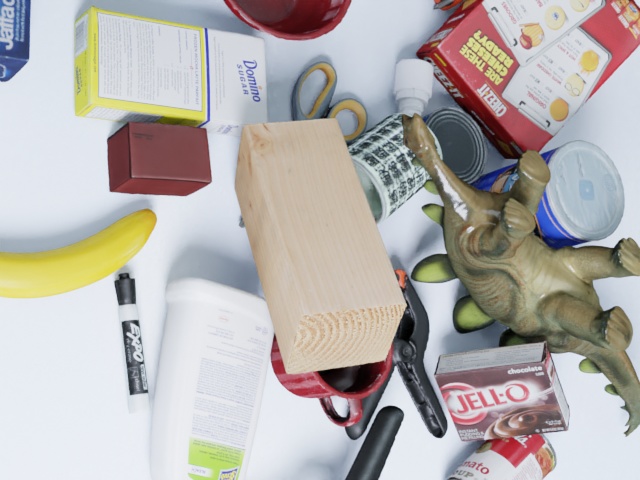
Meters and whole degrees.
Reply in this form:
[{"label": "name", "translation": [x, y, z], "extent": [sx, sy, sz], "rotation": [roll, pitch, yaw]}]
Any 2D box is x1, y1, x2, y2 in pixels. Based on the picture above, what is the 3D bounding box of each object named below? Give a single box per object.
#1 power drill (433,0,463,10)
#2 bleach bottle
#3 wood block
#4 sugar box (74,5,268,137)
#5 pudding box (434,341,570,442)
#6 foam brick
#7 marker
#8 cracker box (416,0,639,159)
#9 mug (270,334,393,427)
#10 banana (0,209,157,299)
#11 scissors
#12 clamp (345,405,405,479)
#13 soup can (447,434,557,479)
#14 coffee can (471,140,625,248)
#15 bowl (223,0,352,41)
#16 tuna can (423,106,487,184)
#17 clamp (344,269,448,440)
[{"label": "power drill", "translation": [0.110, -0.358, 1.163], "extent": [0.187, 0.057, 0.184], "rotation": [38, 66, -16]}, {"label": "bleach bottle", "translation": [-0.105, 0.165, 0.911], "extent": [0.102, 0.068, 0.251], "rotation": [20, 71, -30]}, {"label": "wood block", "translation": [-0.006, 0.002, 0.923], "extent": [0.090, 0.090, 0.206], "rotation": [-7, 53, -17]}, {"label": "sugar box", "translation": [-0.134, -0.150, 0.974], "extent": [0.175, 0.048, 0.093], "rotation": [6, 77, -34]}, {"label": "pudding box", "translation": [0.178, 0.149, 1.044], "extent": [0.039, 0.114, 0.090], "rotation": [-69, 141, -53]}, {"label": "foam brick", "translation": [-0.143, -0.071, 0.947], "extent": [0.078, 0.051, 0.053], "rotation": [3, 76, -31]}, {"label": "marker", "translation": [-0.162, 0.088, 0.918], "extent": [0.020, 0.020, 0.121], "rotation": [-3, 81, -32]}, {"label": "cracker box", "translation": [0.235, -0.218, 1.164], "extent": [0.213, 0.072, 0.164], "rotation": [-46, 104, -10]}, {"label": "mug", "translation": [0.010, 0.114, 0.980], "extent": [0.093, 0.082, 0.117], "rotation": [-15, 87, -33]}, {"label": "banana", "translation": [-0.222, 0.012, 0.888], "extent": [0.197, 0.037, 0.069], "rotation": [-5, 83, -32]}, {"label": "scissors", "translation": [-0.010, -0.082, 1.052], "extent": [0.096, 0.016, 0.201], "rotation": [27, 67, -24]}, {"label": "clamp", "translation": [0.028, 0.267, 0.952], "extent": [0.209, 0.036, 0.164], "rotation": [-33, 112, -43]}, {"label": "soup can", "translation": [0.179, 0.235, 1.065], "extent": [0.102, 0.069, 0.068], "rotation": [-35, 98, -31]}, {"label": "coffee can", "translation": [0.229, -0.036, 1.113], "extent": [0.102, 0.141, 0.103], "rotation": [7, 75, -30]}, {"label": "bowl", "translation": [-0.047, -0.263, 1.045], "extent": [0.161, 0.055, 0.162], "rotation": [7, 76, -30]}, {"label": "tuna can", "translation": [0.134, -0.096, 1.131], "extent": [0.086, 0.034, 0.086], "rotation": [7, 76, -30]}, {"label": "clamp", "translation": [0.082, 0.118, 1.051], "extent": [0.120, 0.039, 0.171], "rotation": [18, 74, -38]}]
